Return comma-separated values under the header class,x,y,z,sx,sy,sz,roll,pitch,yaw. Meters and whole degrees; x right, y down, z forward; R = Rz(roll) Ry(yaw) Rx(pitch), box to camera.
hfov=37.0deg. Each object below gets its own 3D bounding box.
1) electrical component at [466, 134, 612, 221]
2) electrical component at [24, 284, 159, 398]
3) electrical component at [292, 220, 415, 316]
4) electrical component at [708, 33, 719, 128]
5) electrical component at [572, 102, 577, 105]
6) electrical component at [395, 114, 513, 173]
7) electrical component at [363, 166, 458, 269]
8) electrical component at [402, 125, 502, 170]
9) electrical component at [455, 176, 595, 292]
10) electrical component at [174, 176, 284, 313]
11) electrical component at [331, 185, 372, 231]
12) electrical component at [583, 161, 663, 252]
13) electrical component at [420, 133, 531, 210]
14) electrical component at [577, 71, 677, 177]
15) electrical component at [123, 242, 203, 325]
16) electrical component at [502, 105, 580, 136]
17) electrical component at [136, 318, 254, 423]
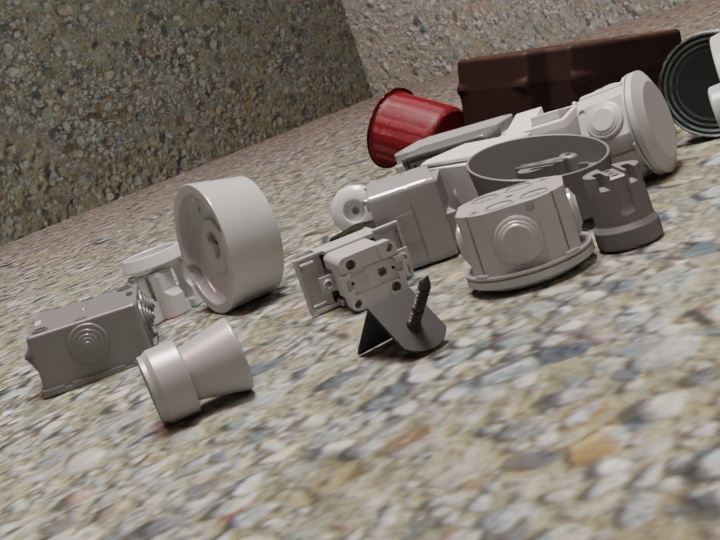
class,x,y,z,sx,sy,sz,roll,pitch,yaw
electrical component,0.131,-0.062,0.762,0.099,0.064,0.099,-19,11,4
electrical component,-0.204,0.051,0.826,0.100,0.048,0.100,-18,13,-7
electrical component,0.000,0.000,0.743,0.081,0.042,0.064,-23,13,-14
electrical component,0.254,-0.106,0.670,0.060,0.108,0.108,-21,9,26
electrical component,0.232,-0.143,0.982,0.079,0.044,0.077,13,-2,-23
electrical component,0.099,-0.106,1.047,0.113,0.057,0.078,-13,13,31
electrical component,0.041,-0.041,0.821,0.061,0.061,0.096,-18,11,3
electrical component,0.085,-0.085,0.960,0.096,0.061,0.061,-14,12,25
electrical component,0.098,-0.022,0.655,0.080,0.051,0.080,-19,11,4
electrical component,-0.101,-0.025,0.878,0.060,0.108,0.108,-18,9,-28
electrical component,0.002,-0.059,1.025,0.048,0.048,0.062,-16,5,16
electrical component,0.158,-0.039,0.650,0.040,0.046,0.040,-19,11,4
electrical component,0.092,-0.067,0.856,0.061,0.061,0.096,-26,13,-31
electrical component,0.205,-0.106,0.817,0.051,0.080,0.080,-18,10,34
electrical component,-0.176,0.010,0.952,0.058,0.057,0.078,-11,14,36
electrical component,0.162,-0.108,0.943,0.062,0.061,0.096,-14,12,24
electrical component,-0.094,0.058,0.613,0.055,0.045,0.045,-23,11,-15
